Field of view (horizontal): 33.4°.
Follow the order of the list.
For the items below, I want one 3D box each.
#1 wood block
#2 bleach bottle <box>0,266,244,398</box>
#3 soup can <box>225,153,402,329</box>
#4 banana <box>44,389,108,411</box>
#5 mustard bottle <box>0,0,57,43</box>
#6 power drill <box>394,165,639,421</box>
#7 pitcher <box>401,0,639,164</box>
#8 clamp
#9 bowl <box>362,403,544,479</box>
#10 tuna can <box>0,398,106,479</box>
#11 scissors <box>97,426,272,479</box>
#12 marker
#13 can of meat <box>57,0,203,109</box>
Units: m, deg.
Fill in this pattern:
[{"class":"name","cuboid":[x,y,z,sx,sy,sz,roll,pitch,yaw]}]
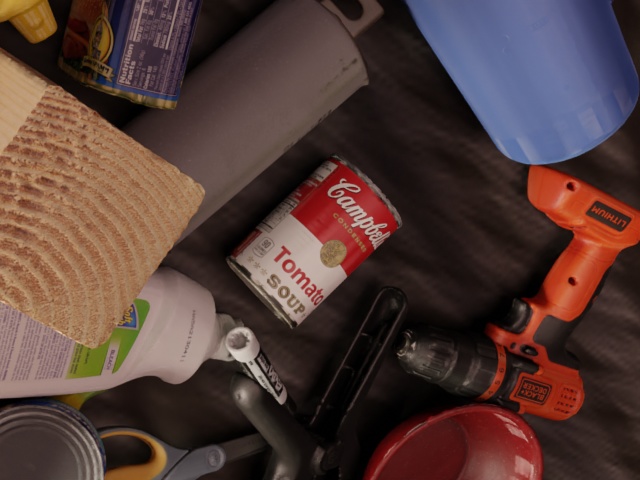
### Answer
[{"class":"wood block","cuboid":[-0.150,-0.035,0.544,0.090,0.206,0.091,35,88,-31]},{"class":"bleach bottle","cuboid":[-0.164,0.056,0.652,0.250,0.068,0.103,10,105,-32]},{"class":"soup can","cuboid":[-0.005,0.001,0.712,0.102,0.069,0.068,-44,120,-7]},{"class":"banana","cuboid":[-0.190,0.181,0.692,0.069,0.037,0.198,12,100,-28]},{"class":"mustard bottle","cuboid":[-0.196,-0.189,0.557,0.096,0.058,0.191,-31,119,-4]},{"class":"power drill","cuboid":[0.158,0.040,0.815,0.184,0.057,0.188,20,99,-34]},{"class":"pitcher","cuboid":[0.125,-0.172,0.684,0.145,0.149,0.242,-51,125,-21]},{"class":"clamp","cuboid":[-0.010,0.144,0.747,0.164,0.036,0.210,-18,127,-46]},{"class":"bowl","cuboid":[0.090,0.186,0.822,0.161,0.055,0.162,-9,114,-21]},{"class":"tuna can","cuboid":[-0.172,0.139,0.644,0.086,0.034,0.086,0,92,-7]},{"class":"scissors","cuboid":[-0.083,0.168,0.728,0.201,0.016,0.096,10,79,-37]},{"class":"marker","cuboid":[-0.038,0.094,0.724,0.020,0.020,0.121,-40,147,-11]},{"class":"can of meat","cuboid":[-0.106,-0.126,0.600,0.057,0.102,0.084,9,103,-30]}]
